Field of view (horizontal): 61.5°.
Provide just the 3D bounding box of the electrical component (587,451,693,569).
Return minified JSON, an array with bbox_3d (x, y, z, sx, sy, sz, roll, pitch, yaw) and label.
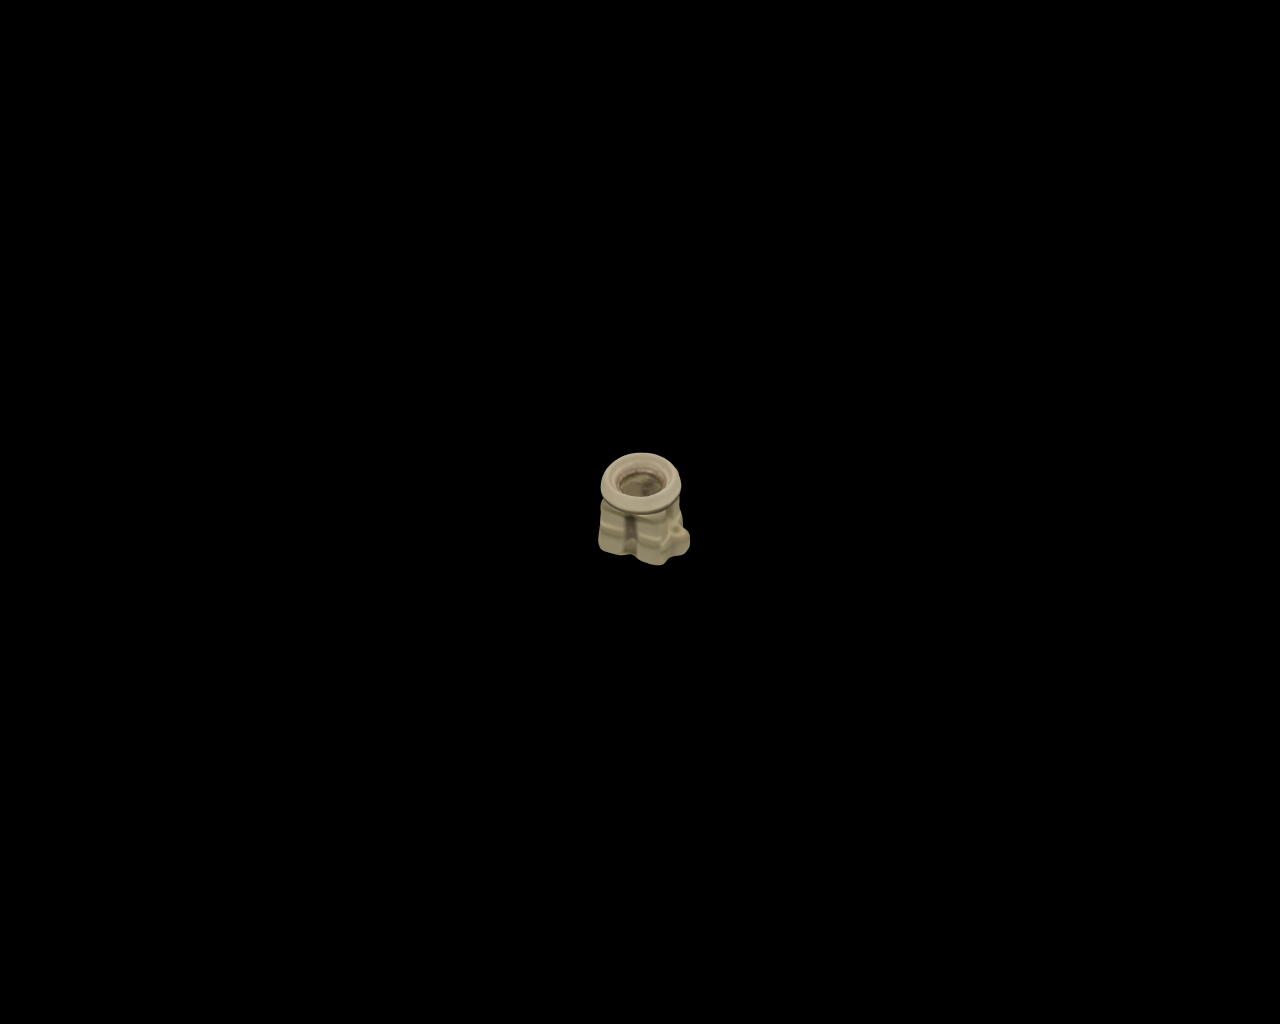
[{"bbox_3d":[0.001,-0.003,0.650,0.066,0.055,0.048,14,44,15],"label":"electrical component"}]
